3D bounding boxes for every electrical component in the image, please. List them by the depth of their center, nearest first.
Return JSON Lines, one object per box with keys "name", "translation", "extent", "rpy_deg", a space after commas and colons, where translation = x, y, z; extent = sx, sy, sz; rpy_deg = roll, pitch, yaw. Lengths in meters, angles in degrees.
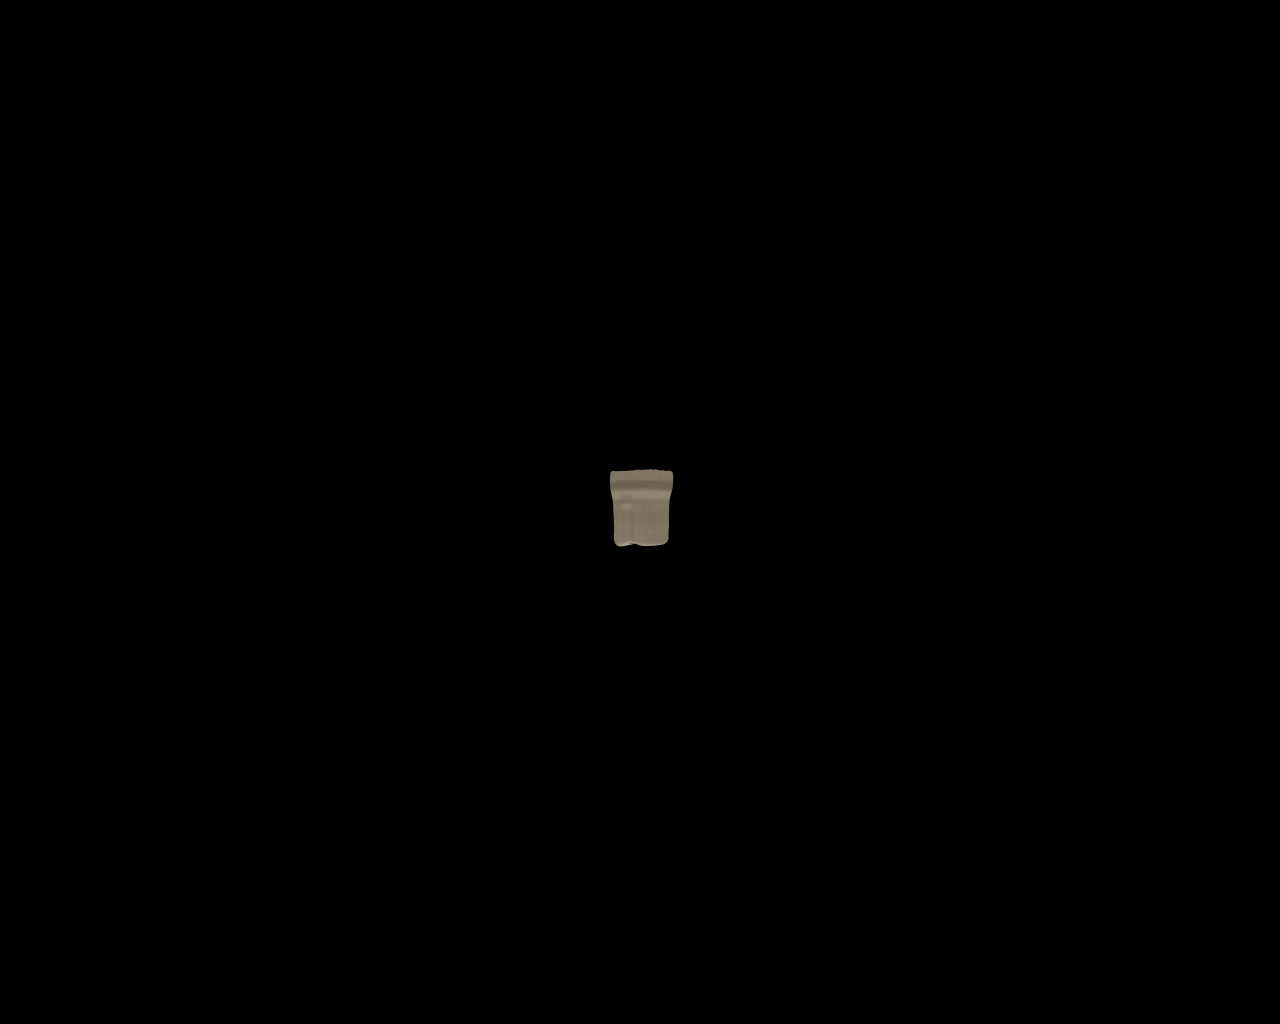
{"name": "electrical component", "translation": [0.001, -0.003, 0.650], "extent": [0.040, 0.046, 0.040], "rpy_deg": [0, -3, 0]}
